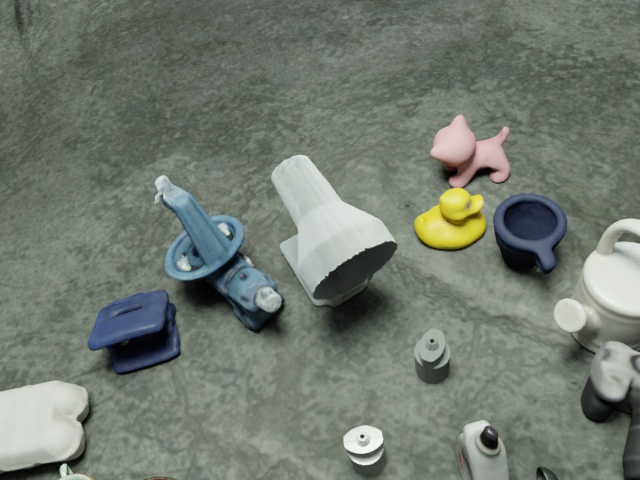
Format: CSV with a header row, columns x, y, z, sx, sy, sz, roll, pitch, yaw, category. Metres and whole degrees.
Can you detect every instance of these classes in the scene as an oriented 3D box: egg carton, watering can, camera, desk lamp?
x,y,z,sx,sy,sz,roll,pitch,yaw,category
-0.373,0.242,0.736,0.150,0.069,0.107,-13,53,1,egg carton
0.348,0.056,0.657,0.100,0.194,0.173,30,65,28,watering can
0.357,0.194,0.614,0.142,0.101,0.137,19,60,22,camera
0.007,0.003,0.748,0.118,0.214,0.202,-29,54,-10,desk lamp

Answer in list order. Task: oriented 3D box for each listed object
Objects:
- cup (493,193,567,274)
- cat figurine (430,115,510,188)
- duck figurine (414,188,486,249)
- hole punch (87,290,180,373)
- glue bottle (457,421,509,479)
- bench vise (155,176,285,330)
x,y,z,sx,sy,sz,roll,pitch,yaw,category
0.281,0.009,0.766,0.091,0.095,0.117,-13,53,1,cup
0.226,-0.140,0.870,0.127,0.118,0.067,-11,53,3,cat figurine
0.188,-0.038,0.823,0.104,0.086,0.077,-10,53,4,duck figurine
-0.259,0.116,0.792,0.108,0.091,0.101,-17,53,-2,hole punch
0.167,0.221,0.585,0.037,0.173,0.078,-17,53,-1,glue bottle
-0.130,0.009,0.765,0.206,0.220,0.121,16,59,21,bench vise
